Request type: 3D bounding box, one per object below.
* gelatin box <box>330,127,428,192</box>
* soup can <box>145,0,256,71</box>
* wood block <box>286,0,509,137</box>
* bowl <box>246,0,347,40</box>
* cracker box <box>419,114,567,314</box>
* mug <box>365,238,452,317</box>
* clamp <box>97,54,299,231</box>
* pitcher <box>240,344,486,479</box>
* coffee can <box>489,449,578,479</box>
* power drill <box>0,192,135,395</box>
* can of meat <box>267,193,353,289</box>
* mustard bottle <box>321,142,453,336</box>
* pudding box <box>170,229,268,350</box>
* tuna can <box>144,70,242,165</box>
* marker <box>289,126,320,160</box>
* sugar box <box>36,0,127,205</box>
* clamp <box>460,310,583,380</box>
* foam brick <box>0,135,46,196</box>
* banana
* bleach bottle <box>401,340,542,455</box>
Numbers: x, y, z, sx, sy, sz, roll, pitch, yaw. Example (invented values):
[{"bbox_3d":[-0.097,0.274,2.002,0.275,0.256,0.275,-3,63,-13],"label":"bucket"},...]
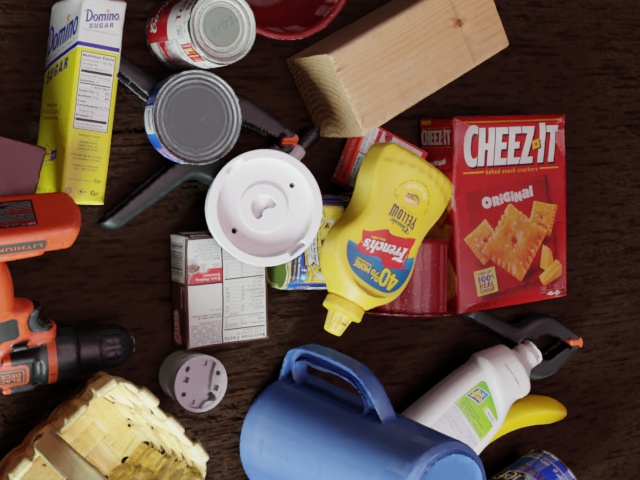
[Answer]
[{"bbox_3d":[0.063,-0.078,1.135,0.089,0.030,0.073,25,84,-31],"label":"gelatin box"},{"bbox_3d":[-0.110,-0.191,0.976,0.068,0.102,0.068,-4,97,-30],"label":"soup can"},{"bbox_3d":[0.082,-0.192,1.099,0.205,0.090,0.091,-33,110,-24],"label":"wood block"},{"bbox_3d":[-0.047,-0.274,1.032,0.161,0.055,0.162,-4,97,-31],"label":"bowl"},{"bbox_3d":[0.197,-0.033,1.195,0.163,0.072,0.214,-6,97,-31],"label":"cracker box"},{"bbox_3d":[0.082,0.038,1.134,0.117,0.093,0.081,1,89,5],"label":"mug"},{"bbox_3d":[-0.120,-0.104,1.018,0.209,0.036,0.164,-10,101,-28],"label":"clamp"},{"bbox_3d":[0.039,0.206,1.026,0.149,0.243,0.145,45,69,-33],"label":"pitcher"},{"bbox_3d":[0.223,0.320,1.231,0.140,0.103,0.103,-25,108,-26],"label":"coffee can"},{"bbox_3d":[-0.243,0.051,0.902,0.184,0.057,0.188,-7,129,-24],"label":"power drill"},{"bbox_3d":[-0.007,0.001,1.086,0.083,0.058,0.102,1,94,-29],"label":"can of meat"},{"bbox_3d":[0.054,0.006,1.052,0.096,0.058,0.191,33,79,-29],"label":"mustard bottle"},{"bbox_3d":[-0.098,0.047,1.048,0.089,0.039,0.113,-5,100,-31],"label":"pudding box"},{"bbox_3d":[-0.117,-0.112,0.978,0.086,0.034,0.086,-2,95,-26],"label":"tuna can"},{"bbox_3d":[-0.040,-0.070,1.080,0.121,0.020,0.020,-50,117,-16],"label":"marker"},{"bbox_3d":[-0.212,-0.120,0.929,0.048,0.093,0.176,3,93,-31],"label":"sugar box"},{"bbox_3d":[0.230,0.119,1.252,0.171,0.039,0.120,-16,108,-26],"label":"clamp"},{"bbox_3d":[-0.272,-0.060,0.908,0.051,0.078,0.053,16,87,-30],"label":"foam brick"},{"bbox_3d":[0.213,0.222,1.256,0.197,0.037,0.069,-25,124,-25],"label":"banana"},{"bbox_3d":[0.151,0.206,1.179,0.250,0.068,0.102,-38,111,-14],"label":"bleach bottle"}]
